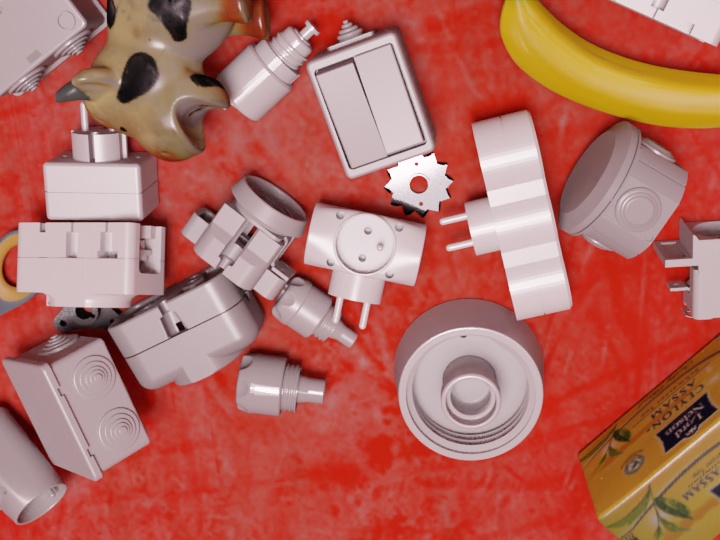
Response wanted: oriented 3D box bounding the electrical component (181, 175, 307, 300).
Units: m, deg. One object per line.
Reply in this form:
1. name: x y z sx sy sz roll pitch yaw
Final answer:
1. electrical component: -0.072 -0.026 0.729 0.078 0.058 0.057 37 106 1

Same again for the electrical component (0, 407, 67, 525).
1. electrical component: -0.260 0.153 0.798 0.077 0.044 0.079 46 142 17

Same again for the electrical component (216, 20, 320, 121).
1. electrical component: -0.059 -0.133 0.706 0.078 0.040 0.040 -41 100 14

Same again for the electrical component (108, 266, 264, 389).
1. electrical component: -0.119 0.041 0.755 0.095 0.053 0.059 -26 103 11

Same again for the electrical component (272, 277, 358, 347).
1. electrical component: -0.029 0.033 0.756 0.061 0.035 0.035 35 106 -9

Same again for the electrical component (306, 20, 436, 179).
1. electrical component: 0.006 -0.115 0.696 0.062 0.061 0.096 -18 104 9

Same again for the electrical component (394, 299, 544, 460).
1. electrical component: 0.077 0.080 0.749 0.108 0.060 0.108 1 107 4

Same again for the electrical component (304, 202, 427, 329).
1. electrical component: 0.000 0.000 0.734 0.077 0.044 0.079 12 93 1

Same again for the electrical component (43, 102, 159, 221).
1. electrical component: -0.175 -0.076 0.728 0.066 0.047 0.076 1 106 4

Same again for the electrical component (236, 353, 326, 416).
1. electrical component: -0.056 0.083 0.768 0.062 0.043 0.043 7 107 1

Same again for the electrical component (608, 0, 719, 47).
1. electrical component: 0.190 -0.184 0.668 0.089 0.050 0.055 23 107 -3

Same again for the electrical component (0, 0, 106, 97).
1. electrical component: -0.228 -0.171 0.703 0.100 0.048 0.099 -34 101 13

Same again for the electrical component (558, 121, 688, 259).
1. electrical component: 0.168 -0.051 0.695 0.051 0.080 0.080 28 106 -9

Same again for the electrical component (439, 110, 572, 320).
1. electrical component: 0.091 -0.031 0.719 0.074 0.052 0.138 -13 105 8

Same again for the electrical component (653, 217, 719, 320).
1. electrical component: 0.242 -0.001 0.724 0.081 0.042 0.063 -4 110 6

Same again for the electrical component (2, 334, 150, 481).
1. electrical component: -0.199 0.093 0.756 0.048 0.100 0.099 -30 106 -31

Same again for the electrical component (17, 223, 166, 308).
1. electrical component: -0.183 -0.003 0.732 0.089 0.050 0.055 1 88 19
